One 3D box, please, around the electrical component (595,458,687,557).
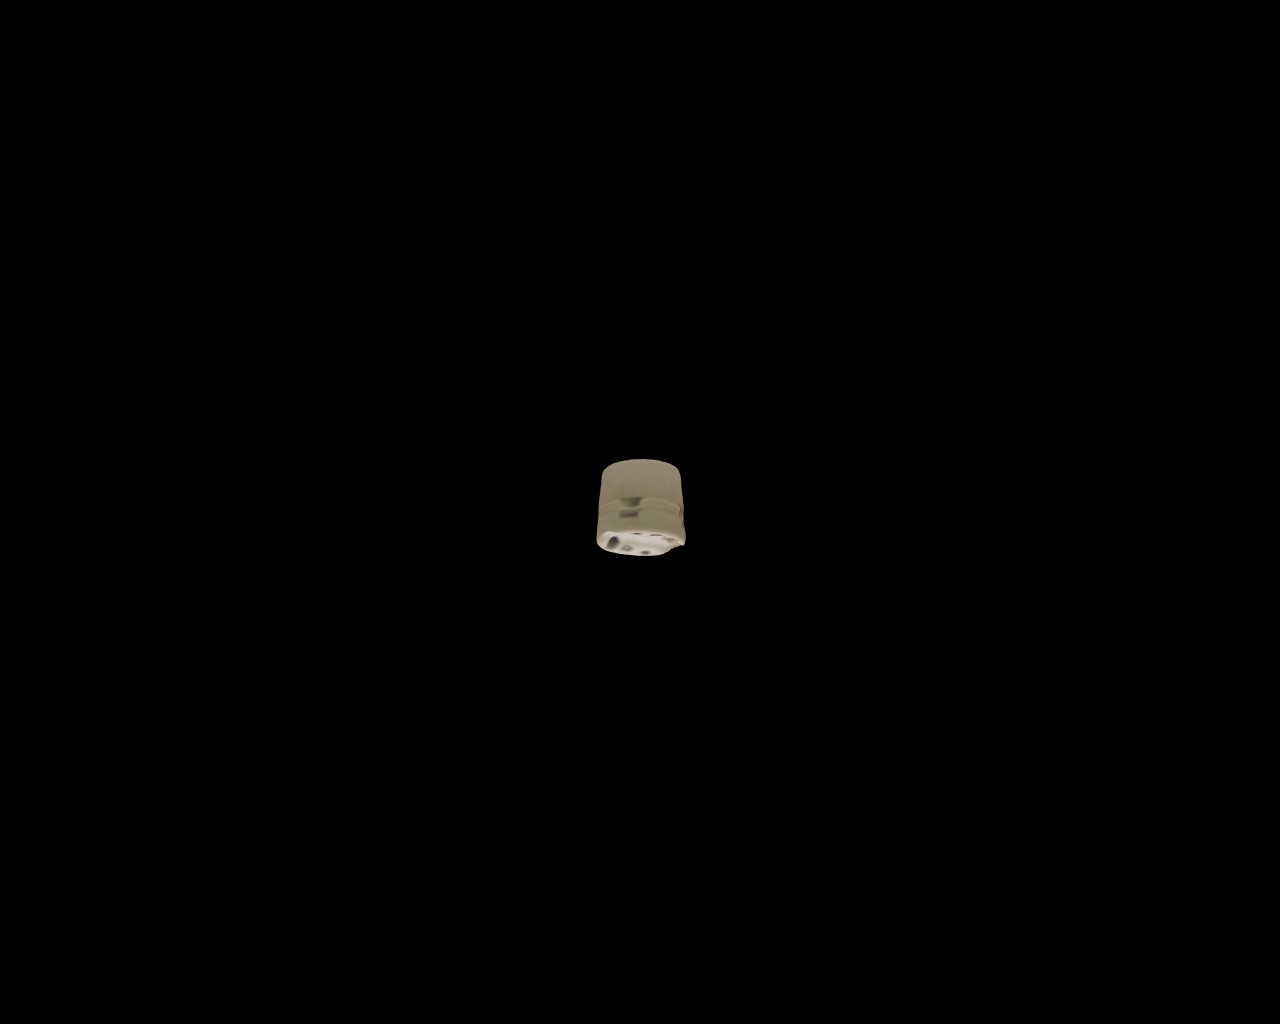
[{"bbox_3d":[0.001,-0.003,0.650,0.055,0.047,0.055,0,-19,0],"label":"electrical component"}]
